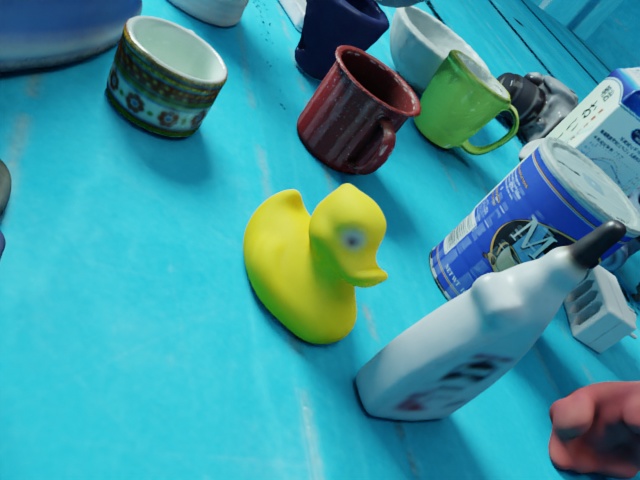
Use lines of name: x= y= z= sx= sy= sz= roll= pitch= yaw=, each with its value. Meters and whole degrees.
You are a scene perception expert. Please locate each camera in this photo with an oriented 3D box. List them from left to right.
camera: x=0.354 y=-0.240 z=0.967 sx=0.137 sy=0.100 sz=0.143 roll=25 pitch=37 yaw=-22

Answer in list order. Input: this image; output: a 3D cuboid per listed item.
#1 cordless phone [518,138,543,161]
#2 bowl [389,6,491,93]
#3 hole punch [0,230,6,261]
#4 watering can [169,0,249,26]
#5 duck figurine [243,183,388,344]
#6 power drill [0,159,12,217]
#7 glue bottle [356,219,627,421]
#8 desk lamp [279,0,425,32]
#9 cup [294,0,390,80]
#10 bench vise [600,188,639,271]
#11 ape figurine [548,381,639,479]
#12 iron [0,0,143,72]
cordless phone: x=0.382 y=-0.156 z=0.822 sx=0.094 sy=0.184 sz=0.148 roll=43 pitch=34 yaw=4
bowl: x=0.157 y=-0.254 z=0.814 sx=0.168 sy=0.074 sz=0.167 roll=26 pitch=36 yaw=-20
hole punch: x=-0.167 y=0.007 z=0.183 sx=0.109 sy=0.091 sz=0.101 roll=22 pitch=38 yaw=-26
watering can: x=-0.073 y=-0.310 z=0.545 sx=0.173 sy=0.193 sz=0.101 roll=43 pitch=34 yaw=5
duck figurine: x=0.003 y=0.001 z=0.360 sx=0.078 sy=0.086 sz=0.104 roll=-2 pitch=52 yaw=-45
power drill: x=-0.145 y=-0.093 z=0.213 sx=0.230 sy=0.208 sz=0.075 roll=24 pitch=37 yaw=-23
glue bottle: x=0.097 y=0.047 z=0.321 sx=0.078 sy=0.173 sz=0.037 roll=10 pitch=44 yaw=-37
desk lamp: x=0.051 y=-0.338 z=0.682 sx=0.118 sy=0.213 sz=0.203 roll=2 pitch=49 yaw=-43
cup: x=0.003 y=-0.231 z=0.619 sx=0.118 sy=0.094 sz=0.092 roll=38 pitch=34 yaw=-3
bench vise: x=0.437 y=-0.071 z=0.747 sx=0.121 sy=0.219 sz=0.207 roll=36 pitch=34 yaw=-6
ape figurine: x=0.219 y=0.131 z=0.416 sx=0.078 sy=0.092 sz=0.076 roll=45 pitch=34 yaw=7
iron: x=-0.183 y=-0.200 z=0.359 sx=0.118 sy=0.141 sz=0.259 roll=43 pitch=34 yaw=5
